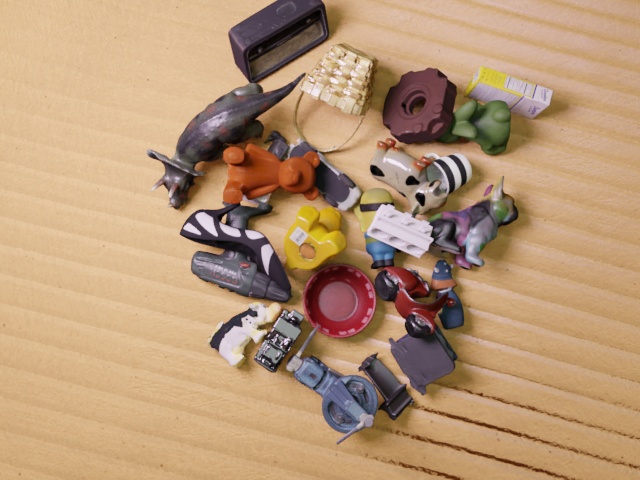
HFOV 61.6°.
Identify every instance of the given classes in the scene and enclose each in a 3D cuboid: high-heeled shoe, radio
[{"bbox_3d":[-0.176,0.030,1.105,0.145,0.086,0.249,-33,77,-8],"label":"high-heeled shoe"},{"bbox_3d":[-0.092,-0.469,1.227,0.229,0.131,0.073,-35,74,-8],"label":"radio"}]

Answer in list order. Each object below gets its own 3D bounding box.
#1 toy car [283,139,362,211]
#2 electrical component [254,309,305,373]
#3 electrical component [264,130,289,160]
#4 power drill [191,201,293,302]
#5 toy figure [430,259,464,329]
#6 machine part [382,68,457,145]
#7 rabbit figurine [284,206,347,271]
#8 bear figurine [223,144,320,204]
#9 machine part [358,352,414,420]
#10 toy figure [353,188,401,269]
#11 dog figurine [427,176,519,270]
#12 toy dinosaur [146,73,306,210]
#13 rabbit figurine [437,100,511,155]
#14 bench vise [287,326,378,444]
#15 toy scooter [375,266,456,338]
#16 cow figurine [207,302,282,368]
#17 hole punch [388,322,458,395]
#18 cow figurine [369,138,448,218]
[{"bbox_3d":[0.003,-0.147,1.218,0.202,0.056,0.073,41,105,7],"label":"toy car"},{"bbox_3d":[-0.082,0.209,1.139,0.058,0.115,0.134,33,83,0],"label":"electrical component"},{"bbox_3d":[-0.114,-0.199,1.224,0.045,0.078,0.102,35,84,-19],"label":"electrical component"},{"bbox_3d":[-0.158,0.020,1.188,0.232,0.086,0.207,10,89,1],"label":"power drill"},{"bbox_3d":[0.281,0.121,1.201,0.058,0.064,0.154,-19,75,32],"label":"toy figure"},{"bbox_3d":[0.222,-0.303,1.214,0.179,0.056,0.179,-16,64,37],"label":"machine part"},{"bbox_3d":[-0.002,-0.004,1.167,0.122,0.173,0.162,31,126,2],"label":"rabbit figurine"},{"bbox_3d":[-0.097,-0.133,1.125,0.196,0.132,0.120,7,104,0],"label":"bear figurine"},{"bbox_3d":[0.140,0.315,1.166,0.084,0.039,0.139,-30,79,-29],"label":"machine part"},{"bbox_3d":[0.136,-0.027,1.198,0.082,0.089,0.180,2,76,-33],"label":"toy figure"},{"bbox_3d":[0.339,-0.052,1.209,0.192,0.108,0.219,26,77,4],"label":"dog figurine"},{"bbox_3d":[-0.215,-0.229,1.128,0.405,0.192,0.131,-38,98,25],"label":"toy dinosaur"},{"bbox_3d":[0.342,-0.253,1.227,0.170,0.159,0.121,-6,92,11],"label":"rabbit figurine"},{"bbox_3d":[0.038,0.309,1.079,0.129,0.241,0.223,-42,102,-10],"label":"bench vise"},{"bbox_3d":[0.210,0.120,1.148,0.135,0.075,0.184,-16,51,-24],"label":"toy scooter"},{"bbox_3d":[-0.161,0.187,1.165,0.098,0.068,0.167,39,81,9],"label":"cow figurine"},{"bbox_3d":[0.229,0.247,1.175,0.116,0.092,0.142,-34,87,23],"label":"hole punch"},{"bbox_3d":[0.198,-0.132,1.212,0.195,0.085,0.127,33,125,14],"label":"cow figurine"}]
